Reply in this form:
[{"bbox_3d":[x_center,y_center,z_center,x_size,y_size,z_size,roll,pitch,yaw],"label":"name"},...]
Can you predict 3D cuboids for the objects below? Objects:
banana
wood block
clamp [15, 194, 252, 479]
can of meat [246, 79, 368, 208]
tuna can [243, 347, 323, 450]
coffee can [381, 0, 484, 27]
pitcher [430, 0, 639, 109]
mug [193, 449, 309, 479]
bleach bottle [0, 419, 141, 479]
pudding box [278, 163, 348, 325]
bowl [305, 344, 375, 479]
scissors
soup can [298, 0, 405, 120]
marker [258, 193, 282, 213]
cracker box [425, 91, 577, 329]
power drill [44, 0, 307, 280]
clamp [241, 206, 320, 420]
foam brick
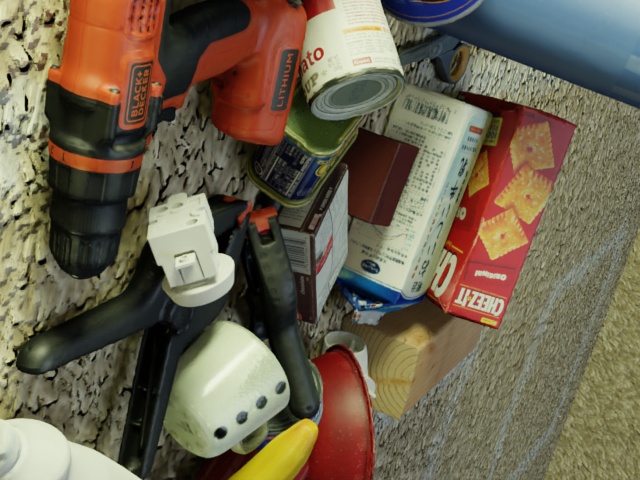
[{"bbox_3d":[-0.081,0.207,0.832,0.197,0.037,0.069,-30,152,-5],"label":"banana"},{"bbox_3d":[0.105,0.105,1.183,0.205,0.091,0.090,-30,138,-55],"label":"wood block"},{"bbox_3d":[-0.108,0.057,0.736,0.209,0.036,0.164,-54,146,-32],"label":"clamp"},{"bbox_3d":[-0.002,-0.085,0.774,0.102,0.057,0.084,-55,180,-28],"label":"can of meat"},{"bbox_3d":[-0.040,0.135,0.903,0.086,0.086,0.034,-51,155,-32],"label":"tuna can"},{"bbox_3d":[0.070,-0.233,0.770,0.103,0.103,0.140,-63,157,-9],"label":"coffee can"},{"bbox_3d":[0.206,-0.203,0.912,0.149,0.243,0.145,-44,151,-30],"label":"pitcher"},{"bbox_3d":[-0.058,0.218,0.931,0.081,0.093,0.117,-55,136,-36],"label":"mug"},{"bbox_3d":[-0.153,0.172,0.679,0.251,0.102,0.068,72,9,-56],"label":"bleach bottle"},{"bbox_3d":[-0.006,0.001,0.892,0.113,0.039,0.090,90,18,-47],"label":"pudding box"},{"bbox_3d":[-0.003,0.179,0.998,0.055,0.162,0.162,0,120,-19],"label":"bowl"},{"bbox_3d":[0.108,-0.170,1.025,0.201,0.016,0.096,-44,149,-41],"label":"scissors"},{"bbox_3d":[0.012,-0.140,0.714,0.068,0.068,0.102,30,43,-67],"label":"soup can"},{"bbox_3d":[-0.015,-0.073,0.845,0.121,0.020,0.020,-62,157,-11],"label":"marker"},{"bbox_3d":[0.160,-0.038,1.091,0.164,0.072,0.214,-137,-114,-69],"label":"cracker box"},{"bbox_3d":[-0.085,-0.079,0.637,0.187,0.057,0.184,-28,137,-57],"label":"power drill"},{"bbox_3d":[-0.033,0.055,0.827,0.039,0.120,0.171,-23,136,-16],"label":"clamp"},{"bbox_3d":[0.045,-0.057,0.948,0.053,0.051,0.078,7,106,-66],"label":"foam brick"}]
